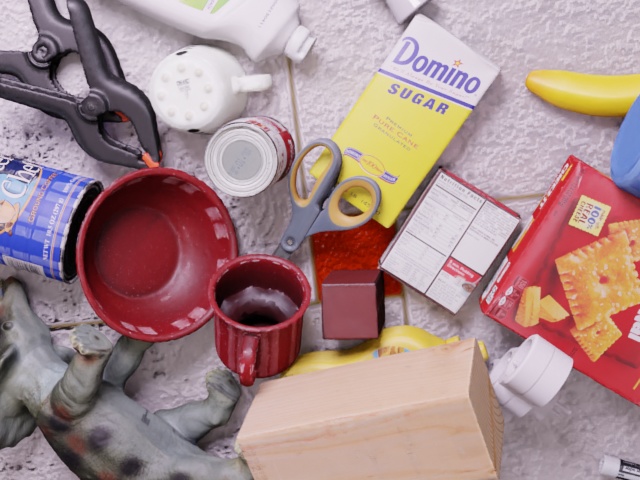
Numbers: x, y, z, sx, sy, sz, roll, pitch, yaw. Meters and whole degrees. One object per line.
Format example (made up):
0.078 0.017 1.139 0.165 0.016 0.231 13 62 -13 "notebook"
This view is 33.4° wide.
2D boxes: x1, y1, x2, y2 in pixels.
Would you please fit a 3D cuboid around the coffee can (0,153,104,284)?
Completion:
-0.288 -0.026 1.006 0.140 0.102 0.103 16 101 4 "coffee can"

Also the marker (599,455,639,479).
0.326 0.229 1.012 0.121 0.020 0.020 14 101 5 "marker"

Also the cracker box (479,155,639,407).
0.276 0.047 0.961 0.213 0.072 0.164 31 102 1 "cracker box"

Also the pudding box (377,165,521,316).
0.119 0.001 0.992 0.090 0.039 0.113 33 100 1 "pudding box"

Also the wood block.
0.046 0.164 0.925 0.206 0.090 0.090 -14 111 19 "wood block"

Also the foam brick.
0.032 0.059 0.992 0.051 0.078 0.053 -1 99 9 "foam brick"

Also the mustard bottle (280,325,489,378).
0.065 0.133 1.009 0.192 0.058 0.096 -19 104 10 "mustard bottle"

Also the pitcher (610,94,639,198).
0.378 -0.058 0.892 0.243 0.149 0.145 23 128 -3 "pitcher"

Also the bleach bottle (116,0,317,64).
-0.120 -0.230 0.968 0.251 0.068 0.102 32 89 0 "bleach bottle"

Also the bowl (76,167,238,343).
-0.159 0.013 0.997 0.161 0.055 0.162 -2 93 -33 "bowl"

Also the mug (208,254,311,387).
-0.057 0.082 0.976 0.093 0.117 0.081 5 136 1 "mug"

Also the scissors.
-0.007 0.001 0.990 0.096 0.016 0.202 22 119 9 "scissors"

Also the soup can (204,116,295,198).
-0.063 -0.077 0.969 0.068 0.102 0.068 1 99 7 "soup can"

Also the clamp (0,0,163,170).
-0.203 -0.136 0.975 0.171 0.039 0.120 36 112 -13 "clamp"

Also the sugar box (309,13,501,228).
0.077 -0.109 0.974 0.093 0.048 0.176 35 104 2 "sugar box"

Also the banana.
0.286 -0.144 0.949 0.198 0.037 0.069 -17 77 8 "banana"

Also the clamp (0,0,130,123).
-0.257 -0.189 1.008 0.210 0.036 0.164 31 99 -2 "clamp"
